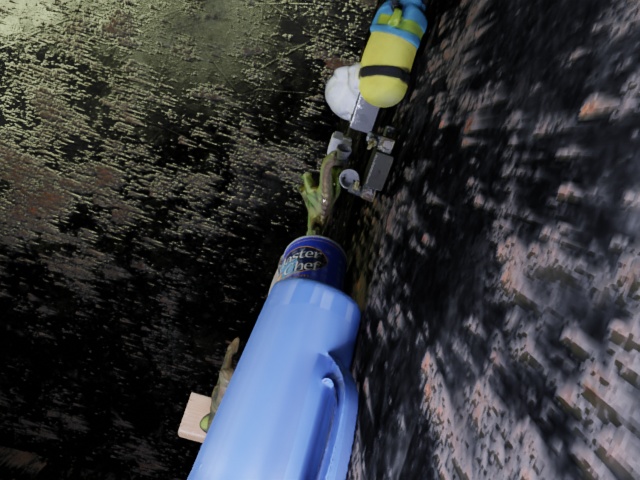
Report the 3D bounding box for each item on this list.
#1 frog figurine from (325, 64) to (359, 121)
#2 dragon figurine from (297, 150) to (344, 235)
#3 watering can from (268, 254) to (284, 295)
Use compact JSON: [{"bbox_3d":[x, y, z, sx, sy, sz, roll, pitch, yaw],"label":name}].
[{"bbox_3d":[0.082,-0.375,1.305,0.160,0.123,0.136,-155,49,-78],"label":"frog figurine"},{"bbox_3d":[0.004,-0.069,1.380,0.406,0.122,0.245,118,152,-79],"label":"dragon figurine"},{"bbox_3d":[-0.097,0.171,1.447,0.355,0.104,0.220,-79,7,-62],"label":"watering can"}]
